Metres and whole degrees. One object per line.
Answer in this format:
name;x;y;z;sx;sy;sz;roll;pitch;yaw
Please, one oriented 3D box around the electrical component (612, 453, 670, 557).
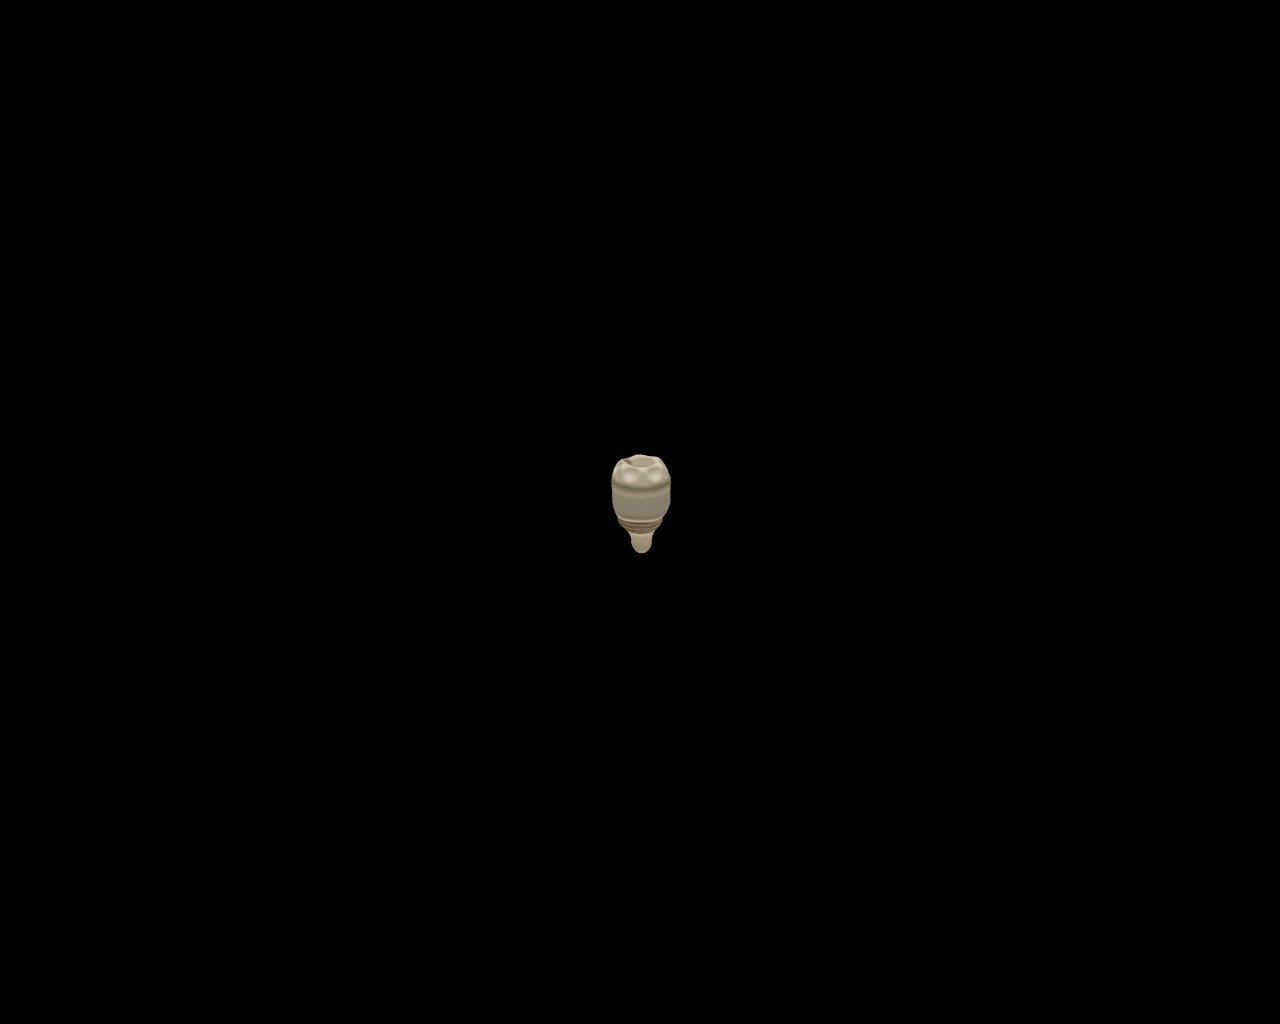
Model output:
electrical component;0.001;-0.003;0.650;0.035;0.061;0.035;0;24;0
